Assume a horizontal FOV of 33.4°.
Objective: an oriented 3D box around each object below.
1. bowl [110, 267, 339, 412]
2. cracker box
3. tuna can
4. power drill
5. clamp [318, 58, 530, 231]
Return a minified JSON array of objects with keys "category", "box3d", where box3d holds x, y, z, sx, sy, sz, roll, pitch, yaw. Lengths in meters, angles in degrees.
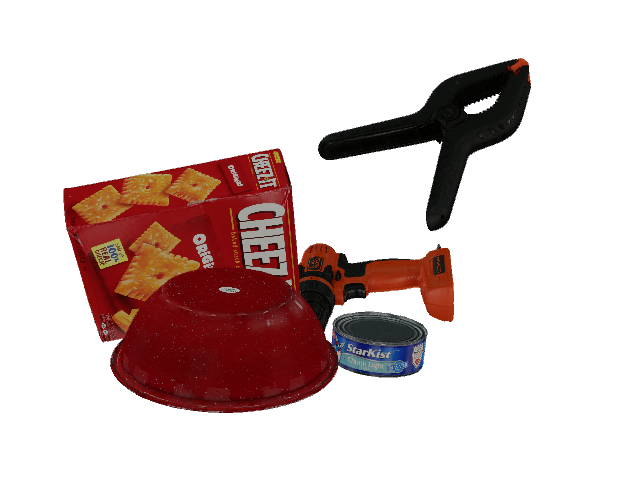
[{"category":"bowl","box3d":[-0.066,0.060,0.749,0.162,0.055,0.162,2,19,-1]},{"category":"cracker box","box3d":[-0.132,0.009,1.059,0.213,0.164,0.072,-10,44,-7]},{"category":"tuna can","box3d":[0.052,0.093,0.962,0.086,0.034,0.086,4,14,-1]},{"category":"power drill","box3d":[0.059,0.058,1.235,0.187,0.057,0.184,0,28,5]},{"category":"clamp","box3d":[0.123,-0.097,0.987,0.209,0.036,0.165,-32,48,-13]}]
